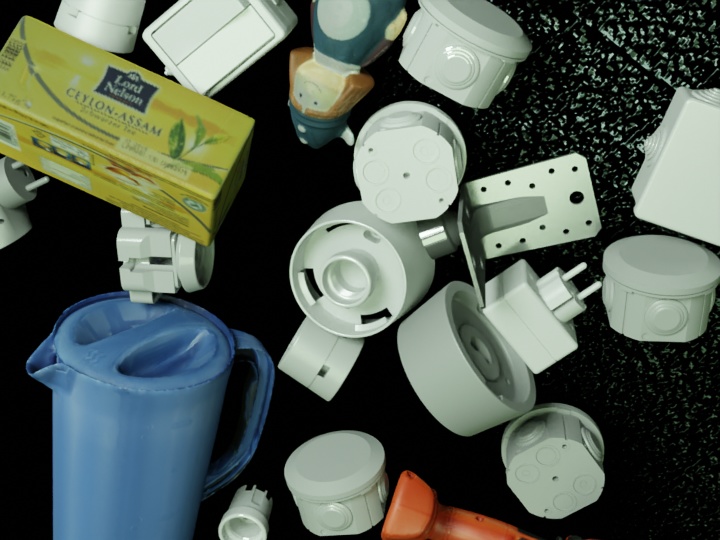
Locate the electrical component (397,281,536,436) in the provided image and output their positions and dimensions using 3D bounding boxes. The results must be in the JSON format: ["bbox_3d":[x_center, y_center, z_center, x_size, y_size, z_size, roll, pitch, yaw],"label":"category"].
[{"bbox_3d":[0.072,0.069,0.786,0.060,0.108,0.108,-34,106,25],"label":"electrical component"}]

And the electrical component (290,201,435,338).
[{"bbox_3d":[0.000,0.000,0.798,0.099,0.064,0.099,6,109,18],"label":"electrical component"}]

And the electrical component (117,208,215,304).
[{"bbox_3d":[-0.143,-0.013,0.799,0.057,0.058,0.078,3,114,9],"label":"electrical component"}]

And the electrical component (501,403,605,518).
[{"bbox_3d":[0.151,0.149,0.839,0.080,0.051,0.080,2,114,5],"label":"electrical component"}]

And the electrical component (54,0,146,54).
[{"bbox_3d":[-0.174,-0.180,0.732,0.055,0.055,0.047,22,110,-3],"label":"electrical component"}]

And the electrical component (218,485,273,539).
[{"bbox_3d":[-0.093,0.206,0.895,0.040,0.046,0.040,2,114,6],"label":"electrical component"}]

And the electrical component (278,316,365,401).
[{"bbox_3d":[-0.030,0.065,0.823,0.047,0.055,0.055,31,113,-3],"label":"electrical component"}]

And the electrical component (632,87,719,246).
[{"bbox_3d":[0.243,-0.069,0.735,0.100,0.048,0.099,19,114,-2],"label":"electrical component"}]

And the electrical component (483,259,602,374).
[{"bbox_3d":[0.140,0.024,0.788,0.077,0.047,0.065,-36,105,19],"label":"electrical component"}]

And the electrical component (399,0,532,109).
[{"bbox_3d":[0.068,-0.147,0.705,0.080,0.080,0.051,27,119,-6],"label":"electrical component"}]

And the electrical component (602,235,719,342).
[{"bbox_3d":[0.211,0.012,0.758,0.080,0.080,0.051,2,119,6],"label":"electrical component"}]

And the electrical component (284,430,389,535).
[{"bbox_3d":[-0.016,0.168,0.853,0.080,0.080,0.051,-7,118,10],"label":"electrical component"}]

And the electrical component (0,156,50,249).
[{"bbox_3d":[-0.269,-0.061,0.800,0.079,0.043,0.077,-23,109,15],"label":"electrical component"}]

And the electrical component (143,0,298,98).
[{"bbox_3d":[-0.099,-0.159,0.728,0.096,0.061,0.061,-35,106,19],"label":"electrical component"}]

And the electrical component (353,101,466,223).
[{"bbox_3d":[0.034,-0.074,0.755,0.080,0.051,0.080,2,114,5],"label":"electrical component"}]
